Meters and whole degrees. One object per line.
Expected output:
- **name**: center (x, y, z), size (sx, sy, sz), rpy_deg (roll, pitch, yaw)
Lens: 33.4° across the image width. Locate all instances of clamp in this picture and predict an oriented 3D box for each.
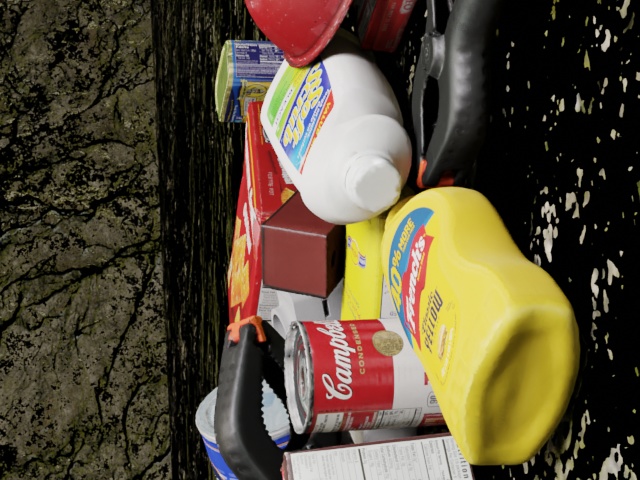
- **clamp**: center (0.079, -0.107, 0.587), size (0.120, 0.039, 0.171), rpy_deg (-113, 22, -73)
- **clamp**: center (-0.021, 0.153, 0.671), size (0.036, 0.164, 0.210), rpy_deg (-23, 91, 43)

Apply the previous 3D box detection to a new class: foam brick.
- **foam brick**: center (-0.005, 0.001, 0.780), size (0.078, 0.051, 0.053), rpy_deg (-49, -37, -57)

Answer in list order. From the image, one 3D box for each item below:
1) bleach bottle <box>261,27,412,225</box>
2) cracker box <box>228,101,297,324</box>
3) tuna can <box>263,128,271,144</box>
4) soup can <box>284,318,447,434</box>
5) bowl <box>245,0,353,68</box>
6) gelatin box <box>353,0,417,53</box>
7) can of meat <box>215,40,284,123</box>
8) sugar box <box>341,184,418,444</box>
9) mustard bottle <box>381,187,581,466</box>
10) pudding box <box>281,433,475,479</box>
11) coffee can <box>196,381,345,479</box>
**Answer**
- **bleach bottle**: center (0.016, -0.076, 0.710), size (0.103, 0.068, 0.251), rpy_deg (-59, 18, 12)
- **cracker box**: center (-0.041, 0.005, 0.980), size (0.164, 0.072, 0.214), rpy_deg (-100, 15, -48)
- **tuna can**: center (-0.009, -0.109, 0.882), size (0.086, 0.033, 0.086), rpy_deg (-39, 33, 32)
- **soup can**: center (0.034, 0.081, 0.649), size (0.068, 0.102, 0.068), rpy_deg (179, 90, -77)
- **bowl**: center (-0.013, -0.204, 0.740), size (0.162, 0.055, 0.162), rpy_deg (-51, 30, 44)
- **gelatin box**: center (0.045, -0.188, 0.743), size (0.073, 0.030, 0.089), rpy_deg (113, 154, -58)
- **can of meat**: center (-0.058, -0.157, 1.071), size (0.102, 0.083, 0.057), rpy_deg (115, 152, -62)
- **sugar box**: center (0.042, 0.053, 0.738), size (0.093, 0.048, 0.176), rpy_deg (-119, 32, -68)
- **mustard bottle**: center (0.074, 0.026, 0.574), size (0.192, 0.058, 0.096), rpy_deg (-113, 26, -59)
- **pudding box**: center (0.038, 0.163, 0.618), size (0.039, 0.113, 0.090), rpy_deg (97, 167, -54)
- **coffee can**: center (-0.026, 0.180, 0.812), size (0.103, 0.102, 0.140), rpy_deg (-125, 19, -68)
